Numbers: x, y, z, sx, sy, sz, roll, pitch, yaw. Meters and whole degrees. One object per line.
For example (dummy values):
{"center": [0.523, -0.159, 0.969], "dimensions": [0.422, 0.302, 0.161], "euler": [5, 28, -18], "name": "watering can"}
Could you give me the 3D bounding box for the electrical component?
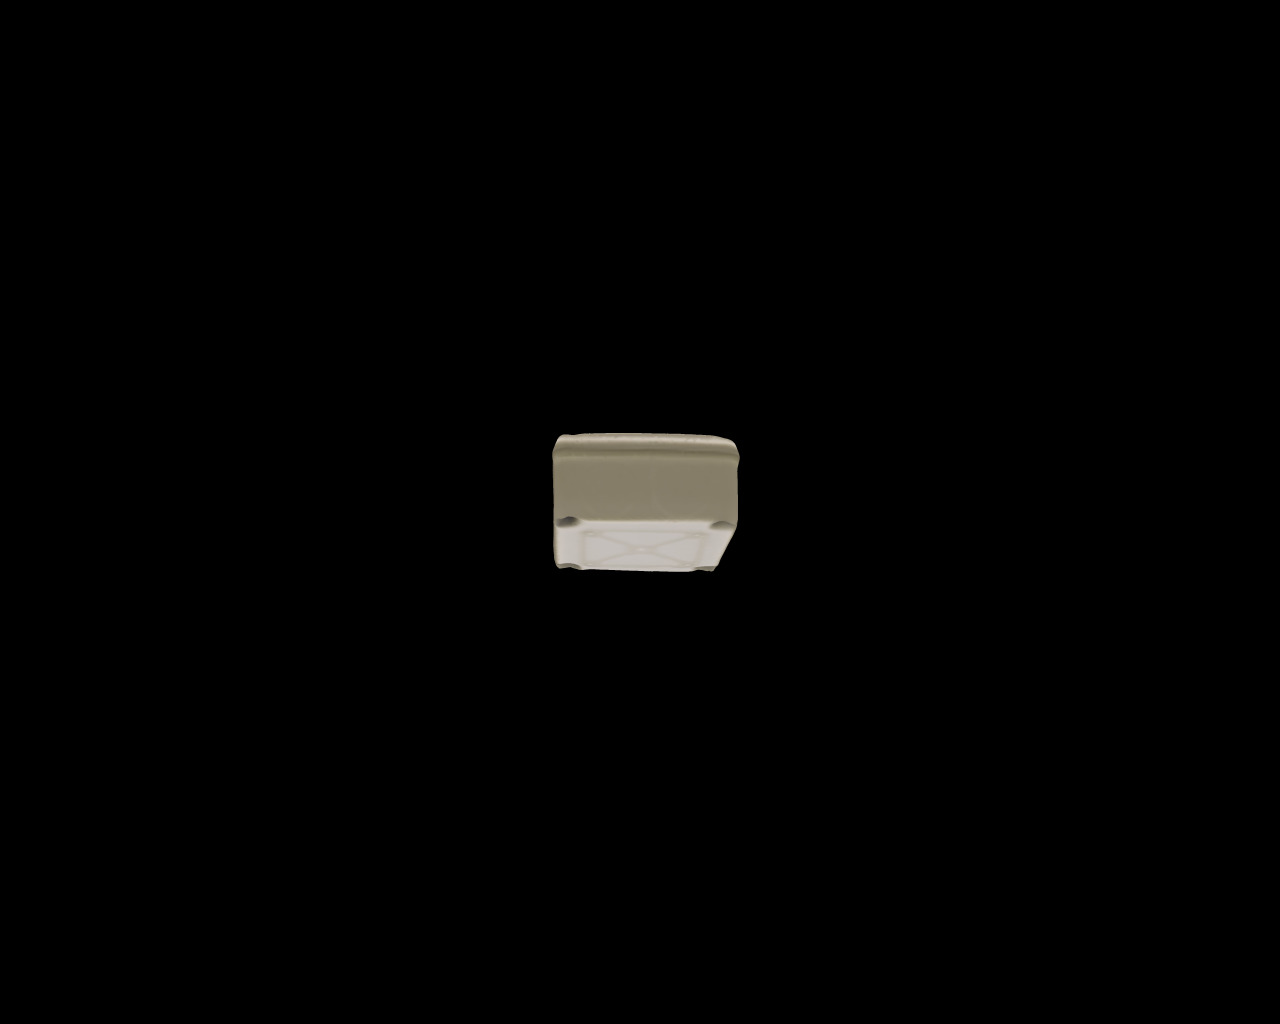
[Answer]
{"center": [0.001, -0.003, 0.650], "dimensions": [0.109, 0.056, 0.108], "euler": [1, -19, -3], "name": "electrical component"}
